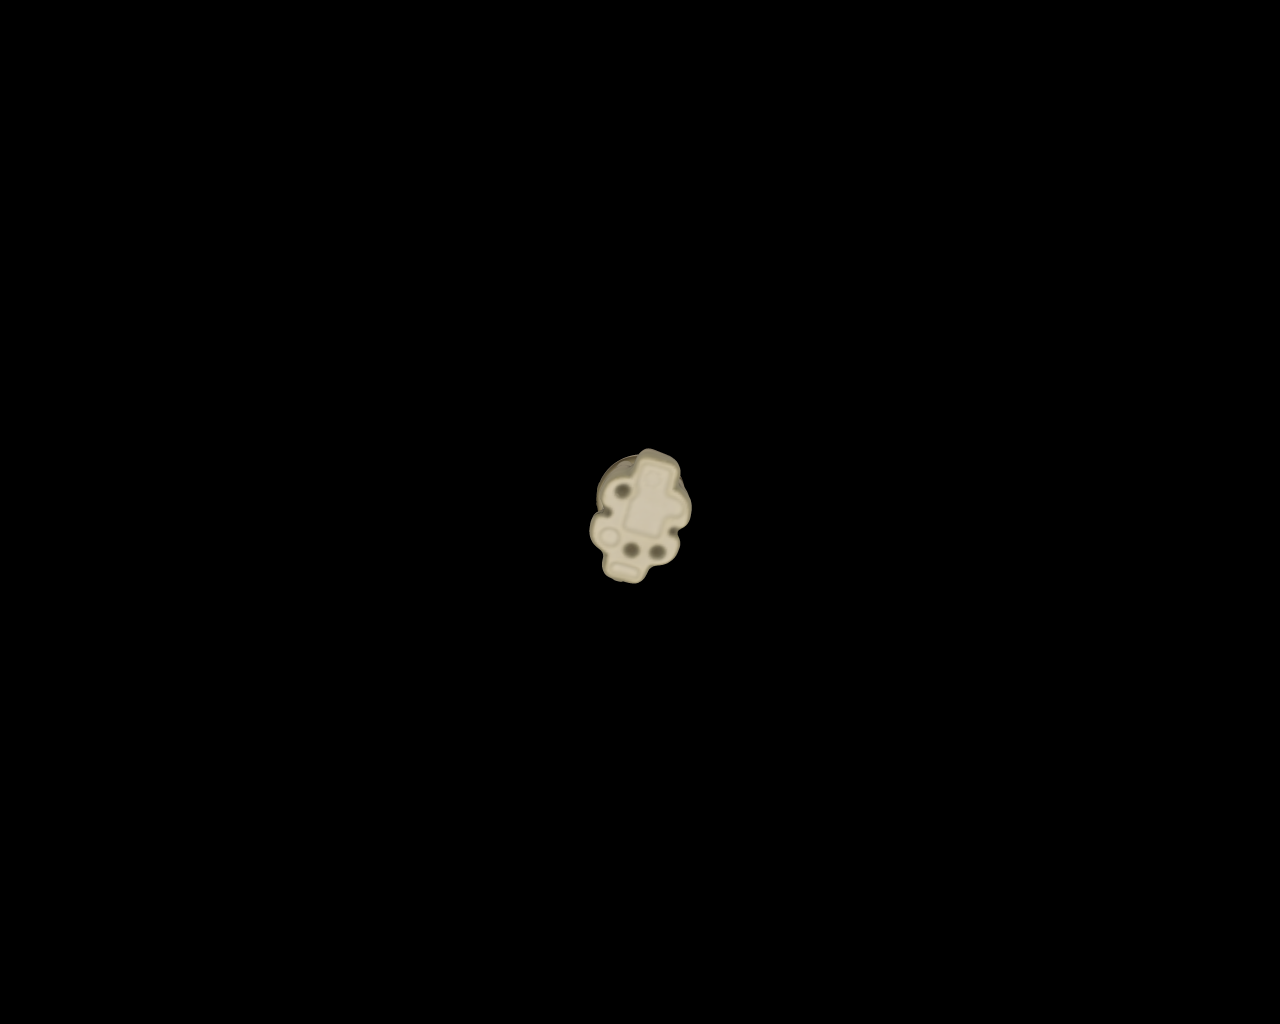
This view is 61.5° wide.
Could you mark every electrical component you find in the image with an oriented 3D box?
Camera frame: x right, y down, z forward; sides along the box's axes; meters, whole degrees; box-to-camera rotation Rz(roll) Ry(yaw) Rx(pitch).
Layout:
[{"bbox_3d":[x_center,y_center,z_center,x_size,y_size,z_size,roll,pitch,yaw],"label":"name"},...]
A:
[{"bbox_3d":[0.001,-0.003,0.650,0.058,0.078,0.057,17,16,-5],"label":"electrical component"}]
